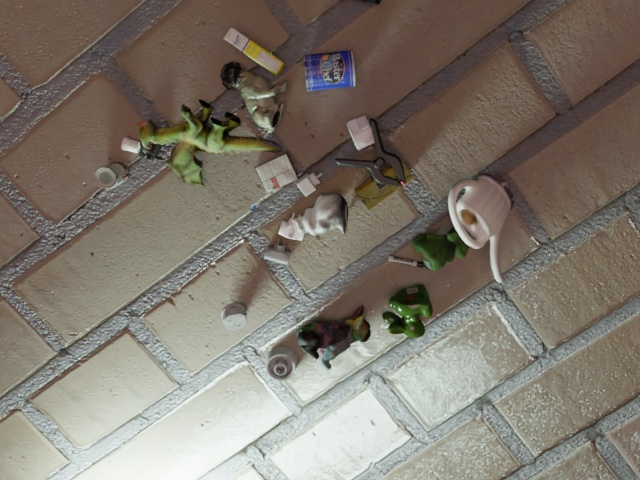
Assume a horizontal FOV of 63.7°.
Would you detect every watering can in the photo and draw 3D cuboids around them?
[{"bbox_3d":[0.506,-0.055,1.552,0.227,0.343,0.104,-47,23,-22],"label":"watering can"}]

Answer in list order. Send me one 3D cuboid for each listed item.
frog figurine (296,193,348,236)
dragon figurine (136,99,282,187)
[{"bbox_3d":[0.005,-0.079,1.566,0.159,0.140,0.120,0,-31,5],"label":"frog figurine"},{"bbox_3d":[-0.342,-0.268,1.535,0.408,0.239,0.125,25,24,-20],"label":"dragon figurine"}]
